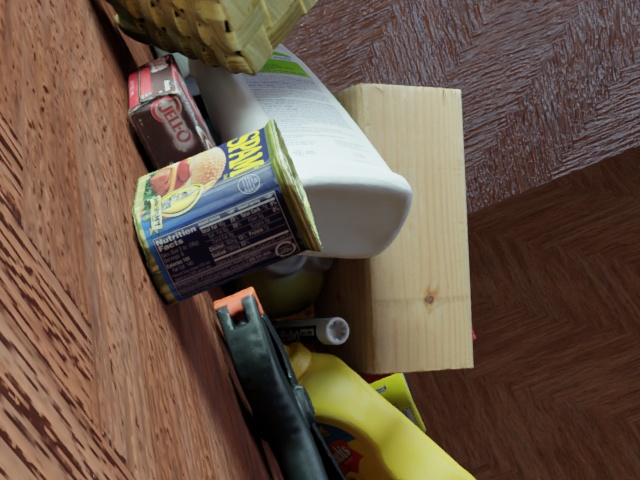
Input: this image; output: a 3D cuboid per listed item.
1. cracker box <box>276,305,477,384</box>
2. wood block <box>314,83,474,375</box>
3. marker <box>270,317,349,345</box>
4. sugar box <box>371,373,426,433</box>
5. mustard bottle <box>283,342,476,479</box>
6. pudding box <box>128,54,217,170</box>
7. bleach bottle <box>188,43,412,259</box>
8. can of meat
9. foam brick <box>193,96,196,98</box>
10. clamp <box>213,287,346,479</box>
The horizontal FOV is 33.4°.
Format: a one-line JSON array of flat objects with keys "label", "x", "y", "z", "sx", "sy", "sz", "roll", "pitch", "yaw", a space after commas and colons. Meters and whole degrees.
[{"label": "cracker box", "x": 0.018, "y": 0.015, "z": 0.903, "sx": 0.072, "sy": 0.164, "sz": 0.214, "roll": -107, "pitch": 175, "yaw": -84}, {"label": "wood block", "x": 0.051, "y": -0.006, "z": 0.802, "sx": 0.090, "sy": 0.090, "sz": 0.206, "roll": -8, "pitch": -97, "yaw": 62}, {"label": "marker", "x": -0.016, "y": 0.067, "z": 0.779, "sx": 0.121, "sy": 0.020, "sz": 0.020, "roll": -10, "pitch": -76, "yaw": 62}, {"label": "sugar box", "x": 0.043, "y": 0.155, "z": 1.091, "sx": 0.176, "sy": 0.093, "sz": 0.048, "roll": -109, "pitch": 176, "yaw": -66}, {"label": "mustard bottle", "x": 0.025, "y": 0.136, "z": 0.758, "sx": 0.191, "sy": 0.058, "sz": 0.096, "roll": 44, "pitch": -24, "yaw": -12}, {"label": "pudding box", "x": -0.085, "y": -0.055, "z": 0.689, "sx": 0.090, "sy": 0.039, "sz": 0.113, "roll": -110, "pitch": 178, "yaw": -64}, {"label": "bleach bottle", "x": -0.029, "y": -0.093, "z": 0.763, "sx": 0.068, "sy": 0.102, "sz": 0.251, "roll": -65, "pitch": -145, "yaw": 33}, {"label": "can of meat", "x": -0.050, "y": -0.016, "z": 0.569, "sx": 0.102, "sy": 0.084, "sz": 0.057, "roll": -106, "pitch": 173, "yaw": -69}, {"label": "foam brick", "x": -0.072, "y": -0.112, "z": 0.953, "sx": 0.078, "sy": 0.053, "sz": 0.051, "roll": 16, "pitch": -33, "yaw": 38}, {"label": "clamp", "x": -0.020, "y": 0.115, "z": 0.656, "sx": 0.171, "sy": 0.039, "sz": 0.120, "roll": 64, "pitch": -2, "yaw": -14}]
